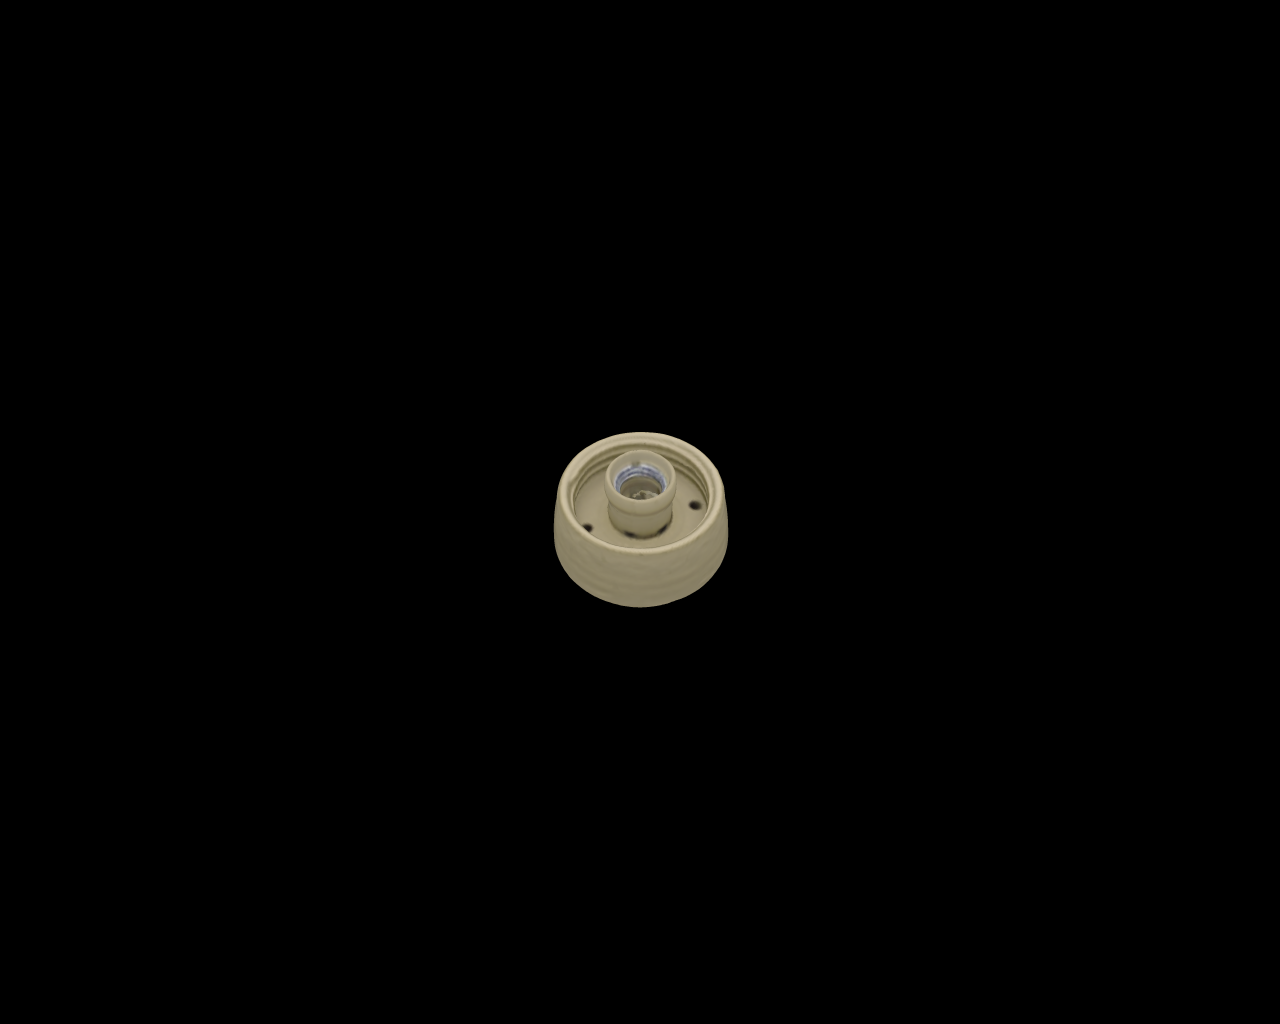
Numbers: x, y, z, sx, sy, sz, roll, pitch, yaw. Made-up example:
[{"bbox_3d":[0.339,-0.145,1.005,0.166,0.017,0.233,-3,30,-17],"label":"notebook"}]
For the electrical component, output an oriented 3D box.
[{"bbox_3d":[0.001,-0.003,0.650,0.108,0.108,0.060,0,-40,0],"label":"electrical component"}]
